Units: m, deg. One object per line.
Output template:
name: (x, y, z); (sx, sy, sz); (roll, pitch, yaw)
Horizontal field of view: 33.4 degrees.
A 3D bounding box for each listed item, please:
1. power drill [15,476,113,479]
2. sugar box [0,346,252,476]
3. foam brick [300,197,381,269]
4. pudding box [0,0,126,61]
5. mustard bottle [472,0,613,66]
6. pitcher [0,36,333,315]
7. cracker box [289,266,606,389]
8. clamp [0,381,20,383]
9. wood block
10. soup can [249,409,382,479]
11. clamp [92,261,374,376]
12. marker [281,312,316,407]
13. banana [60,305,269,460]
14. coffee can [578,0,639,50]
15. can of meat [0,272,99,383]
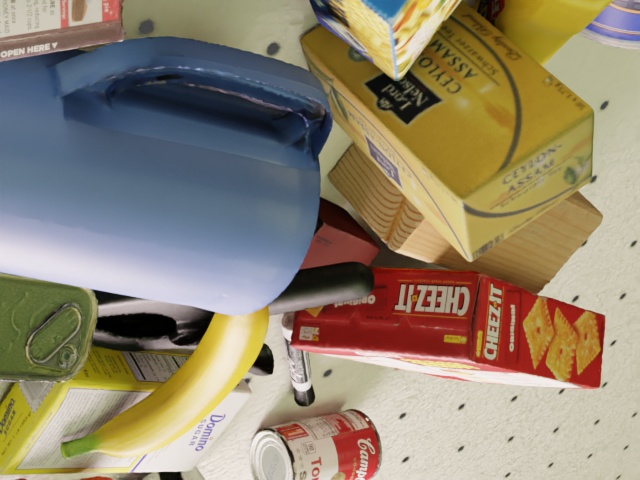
power drill: (-0.230, 0.241, 0.786); (0.184, 0.057, 0.188); (-6, 143, -8)
sugar box: (-0.142, 0.124, 0.775); (0.175, 0.048, 0.093); (12, 122, -51)
foam brick: (-0.005, 0.001, 0.763); (0.053, 0.051, 0.078); (-50, 144, 11)
pudding box: (-0.146, -0.116, 0.455); (0.089, 0.114, 0.039); (-18, 135, -30)
mustard bottle: (0.136, -0.153, 0.671); (0.192, 0.058, 0.096); (129, -22, -77)
pitcher: (-0.119, -0.043, 0.546); (0.242, 0.145, 0.149); (11, 98, -44)
cracker box: (0.107, 0.071, 0.848); (0.213, 0.164, 0.072); (19, 75, -50)
clamp: (-0.246, 0.078, 0.636); (0.120, 0.039, 0.171); (-46, 145, -19)
wood block: (0.117, -0.032, 0.807); (0.205, 0.090, 0.091); (17, 116, -50)
soup can: (-0.004, 0.193, 0.957); (0.102, 0.069, 0.069); (-5, 131, -38)
clamp: (-0.087, 0.055, 0.727); (0.209, 0.036, 0.165); (3, 150, -22)
marker: (-0.017, 0.102, 0.888); (0.020, 0.020, 0.121); (-28, 143, -17)
banana: (-0.085, 0.093, 0.694); (0.198, 0.037, 0.069); (-43, 157, 25)
coffee can: (0.213, -0.210, 0.692); (0.102, 0.103, 0.140); (-24, 141, -22)
can of meat: (-0.189, 0.040, 0.589); (0.101, 0.084, 0.057); (14, 89, -56)
